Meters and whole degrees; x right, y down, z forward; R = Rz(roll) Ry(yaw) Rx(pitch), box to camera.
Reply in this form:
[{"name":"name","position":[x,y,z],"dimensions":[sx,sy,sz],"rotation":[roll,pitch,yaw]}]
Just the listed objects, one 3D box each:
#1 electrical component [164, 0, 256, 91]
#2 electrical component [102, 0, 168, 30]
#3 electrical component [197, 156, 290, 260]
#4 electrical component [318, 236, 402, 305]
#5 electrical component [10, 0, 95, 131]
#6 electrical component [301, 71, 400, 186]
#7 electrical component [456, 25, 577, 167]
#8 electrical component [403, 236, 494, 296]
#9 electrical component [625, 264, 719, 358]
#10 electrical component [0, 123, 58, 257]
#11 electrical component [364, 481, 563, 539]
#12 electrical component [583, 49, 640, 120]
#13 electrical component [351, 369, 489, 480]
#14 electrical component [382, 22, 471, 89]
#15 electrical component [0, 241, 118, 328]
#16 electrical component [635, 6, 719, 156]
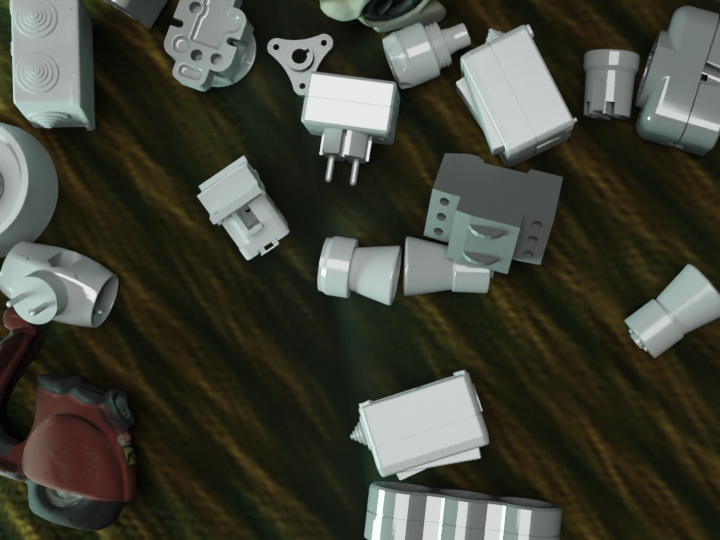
[{"name":"electrical component","position":[-0.110,-0.171,0.813],"dimensions":[0.058,0.057,0.078],"rotation":[20,88,7]},{"name":"electrical component","position":[-0.198,-0.242,0.817],"dimensions":[0.113,0.078,0.057],"rotation":[32,92,7]},{"name":"electrical component","position":[-0.085,-0.044,0.795],"dimensions":[0.042,0.081,0.063],"rotation":[-33,105,2]},{"name":"electrical component","position":[0.000,0.000,0.795],"dimensions":[0.055,0.045,0.045],"rotation":[9,87,7]},{"name":"electrical component","position":[-0.229,-0.156,0.804],"dimensions":[0.048,0.100,0.099],"rotation":[-2,85,-7]},{"name":"electrical component","position":[-0.009,-0.102,0.802],"dimensions":[0.066,0.047,0.076],"rotation":[9,87,6]},{"name":"electrical component","position":[0.108,-0.129,0.785],"dimensions":[0.061,0.062,0.096],"rotation":[-26,84,3]},{"name":"electrical component","position":[0.065,-0.001,0.791],"dimensions":[0.065,0.044,0.044],"rotation":[2,86,1]},{"name":"electrical component","position":[0.224,0.032,0.772],"dimensions":[0.065,0.044,0.044],"rotation":[-38,83,7]},{"name":"electrical component","position":[-0.294,-0.065,0.821],"dimensions":[0.108,0.060,0.108],"rotation":[0,85,5]},{"name":"electrical component","position":[0.072,0.197,0.768],"dimensions":[0.138,0.052,0.073],"rotation":[6,86,6]},{"name":"electrical component","position":[0.183,-0.135,0.790],"dimensions":[0.040,0.040,0.046],"rotation":[5,91,6]},{"name":"electrical component","position":[0.042,0.115,0.773],"dimensions":[0.096,0.062,0.061],"rotation":[-18,84,4]},{"name":"electrical component","position":[0.051,-0.164,0.803],"dimensions":[0.062,0.043,0.043],"rotation":[-22,84,2]},{"name":"electrical component","position":[-0.233,0.016,0.801],"dimensions":[0.077,0.079,0.043],"rotation":[20,111,7]},{"name":"electrical component","position":[0.236,-0.137,0.776],"dimensions":[0.059,0.054,0.095],"rotation":[17,88,7]}]
